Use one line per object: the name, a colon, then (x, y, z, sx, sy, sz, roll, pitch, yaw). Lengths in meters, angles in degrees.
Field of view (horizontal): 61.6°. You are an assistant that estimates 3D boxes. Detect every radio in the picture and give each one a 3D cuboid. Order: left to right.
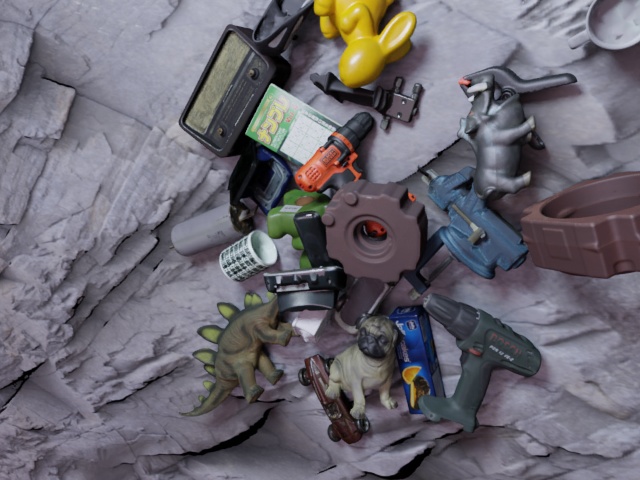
radio: (-0.164, -0.277, 1.034, 0.131, 0.073, 0.229, 41, 117, 10)

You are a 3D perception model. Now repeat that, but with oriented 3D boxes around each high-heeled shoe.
high-heeled shoe: (-0.036, -0.425, 0.893, 0.086, 0.145, 0.248, 33, 117, 13)

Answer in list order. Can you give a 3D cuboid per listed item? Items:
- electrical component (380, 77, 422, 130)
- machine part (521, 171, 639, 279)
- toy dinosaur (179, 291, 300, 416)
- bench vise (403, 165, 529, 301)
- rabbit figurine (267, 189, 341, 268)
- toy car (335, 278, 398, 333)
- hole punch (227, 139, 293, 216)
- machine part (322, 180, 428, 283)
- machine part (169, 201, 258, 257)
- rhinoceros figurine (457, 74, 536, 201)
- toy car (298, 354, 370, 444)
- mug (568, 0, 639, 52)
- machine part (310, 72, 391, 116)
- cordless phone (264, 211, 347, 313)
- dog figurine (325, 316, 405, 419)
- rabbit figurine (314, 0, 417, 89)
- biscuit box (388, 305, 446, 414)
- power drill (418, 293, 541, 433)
electrical component: (0.139, -0.231, 0.933, 0.063, 0.021, 0.094, 26, 113, 17)
machine part: (0.405, -0.024, 0.744, 0.087, 0.201, 0.201, 68, 164, -12)
toy dinosaur: (-0.175, 0.249, 1.173, 0.199, 0.105, 0.471, 36, 107, 21)
bench vise: (0.216, 0.000, 0.908, 0.224, 0.129, 0.240, 44, 114, 11)
rabbit figurine: (-0.002, -0.003, 1.030, 0.159, 0.121, 0.170, -1, 122, 19)
toy car: (0.095, 0.093, 1.025, 0.074, 0.056, 0.201, 39, 116, 18)
hole punch: (-0.119, -0.122, 1.052, 0.092, 0.116, 0.142, 15, 123, -24)
machine part: (0.089, -0.012, 0.872, 0.180, 0.056, 0.179, 11, 122, 18)
machine part: (-0.229, -0.022, 1.133, 0.243, 0.079, 0.079, -18, 96, 28)
rhinoceros figurine: (0.267, -0.155, 0.817, 0.112, 0.073, 0.190, -4, 92, 19)
toy car: (0.025, 0.336, 1.127, 0.089, 0.053, 0.202, -27, 93, 32)
mug: (0.402, -0.294, 0.742, 0.109, 0.107, 0.081, -31, 89, 32)
machine part: (0.052, -0.257, 0.935, 0.139, 0.084, 0.039, 22, 87, 23)
cordless phone: (-0.039, 0.034, 0.955, 0.147, 0.089, 0.184, -6, 124, 19)
dog figurine: (0.082, 0.212, 1.020, 0.173, 0.121, 0.190, 23, 115, 47)
rabbit figurine: (0.072, -0.331, 0.881, 0.162, 0.122, 0.173, -1, 79, -1)
biscuit box: (0.184, 0.225, 1.014, 0.063, 0.059, 0.202, -9, 100, 27)
power drill: (0.246, 0.215, 0.931, 0.232, 0.086, 0.207, 21, 98, -7)
